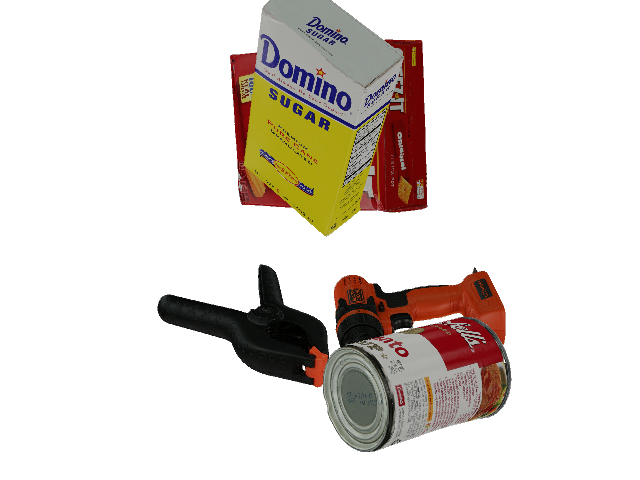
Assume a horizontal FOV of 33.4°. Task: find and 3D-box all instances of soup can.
[{"bbox_3d":[0.060,0.090,0.675,0.102,0.068,0.069,-9,5,-36],"label":"soup can"}]

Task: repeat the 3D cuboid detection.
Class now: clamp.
[{"bbox_3d":[-0.044,0.069,0.917,0.172,0.039,0.120,27,42,35],"label":"clamp"}]

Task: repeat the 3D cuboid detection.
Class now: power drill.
[{"bbox_3d":[0.110,0.089,1.206,0.187,0.057,0.184,-3,27,-3],"label":"power drill"}]

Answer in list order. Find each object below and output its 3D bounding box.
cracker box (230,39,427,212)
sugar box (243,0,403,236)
[{"bbox_3d":[0.003,-0.114,1.081,0.071,0.164,0.214,-10,10,-44],"label":"cracker box"},{"bbox_3d":[-0.004,-0.087,0.746,0.048,0.093,0.176,-42,-19,-25],"label":"sugar box"}]
